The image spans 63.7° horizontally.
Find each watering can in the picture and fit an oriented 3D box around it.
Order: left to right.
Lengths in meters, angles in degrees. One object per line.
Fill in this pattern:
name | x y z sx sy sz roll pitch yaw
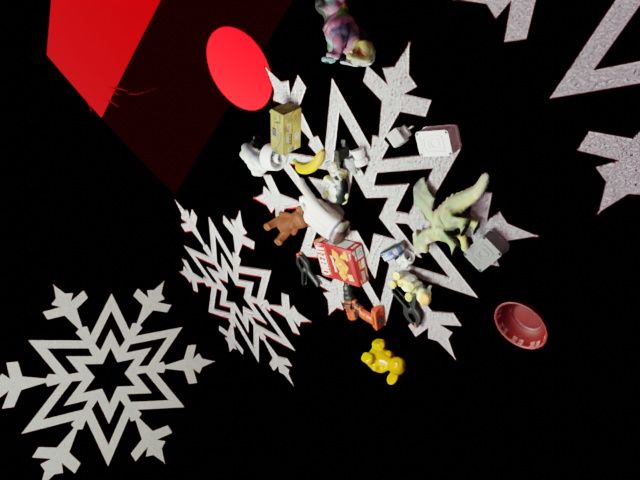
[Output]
watering can | 0.006 -0.096 1.898 0.226 0.105 0.342 39 169 17

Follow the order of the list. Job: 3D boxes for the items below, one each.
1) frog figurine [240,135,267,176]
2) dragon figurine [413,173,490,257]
frog figurine | -0.269 -0.327 2.111 0.137 0.125 0.156 31 128 4
dragon figurine | 0.361 -0.092 1.539 0.246 0.123 0.400 44 142 33
